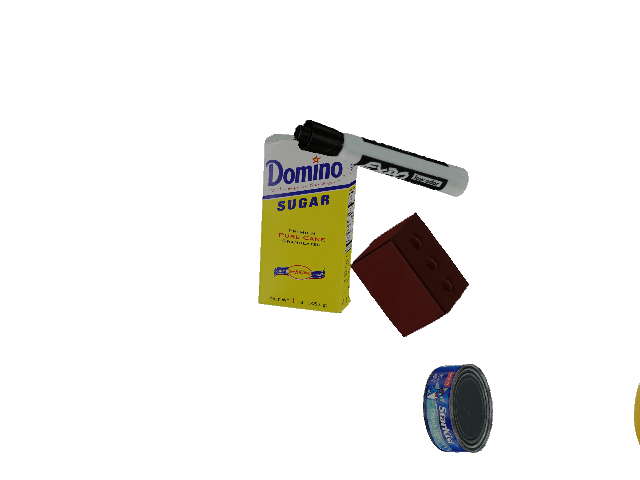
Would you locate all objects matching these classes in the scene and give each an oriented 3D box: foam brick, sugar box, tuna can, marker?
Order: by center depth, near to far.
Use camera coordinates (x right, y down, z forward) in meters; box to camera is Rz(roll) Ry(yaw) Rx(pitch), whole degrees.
[{"bbox_3d":[0.038,-0.051,0.658,0.121,0.020,0.020,15,-7,-27],"label":"marker"},{"bbox_3d":[0.074,0.029,0.876,0.051,0.078,0.052,-33,6,37],"label":"foam brick"},{"bbox_3d":[0.134,0.164,1.043,0.034,0.086,0.085,-8,-4,34],"label":"tuna can"},{"bbox_3d":[-0.013,-0.018,1.103,0.093,0.176,0.048,5,15,13],"label":"sugar box"}]

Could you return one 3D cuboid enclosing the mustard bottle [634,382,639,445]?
[{"bbox_3d":[0.206,0.099,0.528,0.096,0.058,0.191,3,39,10],"label":"mustard bottle"}]
